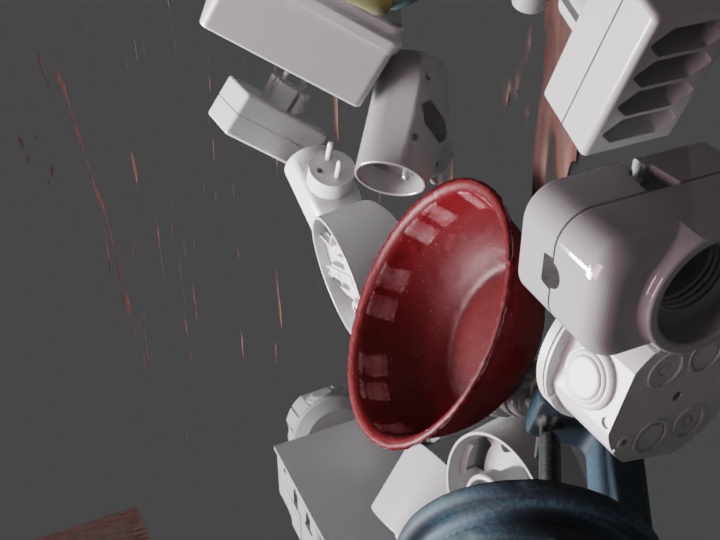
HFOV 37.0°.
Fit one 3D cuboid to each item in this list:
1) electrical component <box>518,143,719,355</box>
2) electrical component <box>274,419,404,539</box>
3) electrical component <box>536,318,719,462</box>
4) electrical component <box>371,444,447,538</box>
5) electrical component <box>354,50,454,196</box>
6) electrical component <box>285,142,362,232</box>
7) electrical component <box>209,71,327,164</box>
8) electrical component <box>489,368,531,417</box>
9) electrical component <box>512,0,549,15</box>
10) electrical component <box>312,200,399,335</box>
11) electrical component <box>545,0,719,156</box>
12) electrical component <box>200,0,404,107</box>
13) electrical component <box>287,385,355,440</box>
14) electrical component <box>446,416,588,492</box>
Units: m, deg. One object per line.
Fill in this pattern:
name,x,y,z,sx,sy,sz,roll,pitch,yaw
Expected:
electrical component,0.119,-0.007,0.422,0.059,0.095,0.053,-128,29,-47
electrical component,0.016,0.205,0.845,0.186,0.105,0.060,-127,29,-47
electrical component,0.123,0.041,0.473,0.051,0.080,0.080,47,147,45
electrical component,0.058,0.171,0.750,0.099,0.064,0.099,37,177,2
electrical component,0.033,-0.081,0.660,0.079,0.043,0.077,43,-126,-54
electrical component,-0.024,-0.068,0.847,0.079,0.043,0.077,105,145,-55
electrical component,-0.065,-0.135,0.879,0.075,0.083,0.047,-57,37,12
electrical component,0.087,0.070,0.649,0.078,0.040,0.040,-152,50,-64
electrical component,0.082,-0.148,0.498,0.062,0.048,0.048,90,156,-54
electrical component,0.000,0.000,0.790,0.099,0.064,0.099,44,149,35
electrical component,0.108,-0.106,0.450,0.083,0.047,0.075,107,143,-56
electrical component,-0.033,-0.163,0.650,0.056,0.109,0.108,-56,18,28
electrical component,-0.024,0.144,0.952,0.051,0.080,0.080,-147,45,-70
electrical component,0.101,0.136,0.661,0.099,0.064,0.099,25,121,50
